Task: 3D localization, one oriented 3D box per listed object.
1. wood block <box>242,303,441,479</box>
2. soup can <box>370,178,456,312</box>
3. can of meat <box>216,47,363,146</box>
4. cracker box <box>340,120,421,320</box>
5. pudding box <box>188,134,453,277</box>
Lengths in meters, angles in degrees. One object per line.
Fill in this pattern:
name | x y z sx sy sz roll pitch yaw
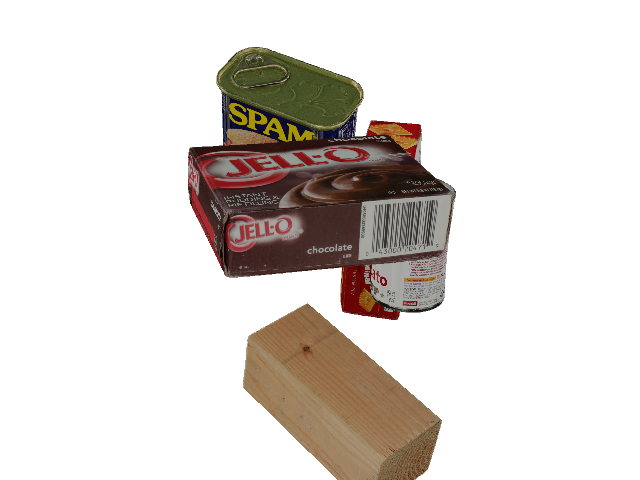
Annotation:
wood block | 0.019 0.173 1.136 0.090 0.090 0.206 -27 52 -33
soup can | 0.079 0.003 0.924 0.068 0.102 0.068 2 26 -1
can of meat | -0.024 -0.080 0.774 0.102 0.084 0.057 22 50 16
cracker box | 0.071 -0.030 1.225 0.072 0.164 0.213 6 23 7
pudding box | -0.003 -0.020 0.530 0.113 0.039 0.090 -3 25 -17
